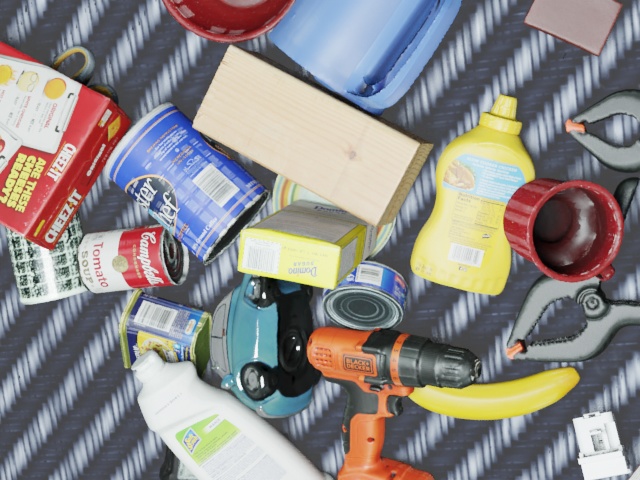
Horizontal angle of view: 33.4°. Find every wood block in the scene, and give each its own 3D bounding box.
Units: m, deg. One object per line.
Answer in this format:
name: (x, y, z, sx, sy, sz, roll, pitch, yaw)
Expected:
wood block: (-0.006, -0.101, 1.040, 0.206, 0.090, 0.091, 29, 101, 11)

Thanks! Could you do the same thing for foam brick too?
foam brick: (0.237, -0.212, 1.000, 0.078, 0.051, 0.053, 27, 104, 8)

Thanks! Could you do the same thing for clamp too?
clamp: (0.320, -0.091, 1.005, 0.172, 0.039, 0.120, -3, 86, 20)
clamp: (0.278, 0.064, 1.043, 0.210, 0.036, 0.164, -42, 79, 18)

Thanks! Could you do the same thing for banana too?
banana: (0.162, 0.151, 1.092, 0.198, 0.037, 0.070, 8, 103, 13)

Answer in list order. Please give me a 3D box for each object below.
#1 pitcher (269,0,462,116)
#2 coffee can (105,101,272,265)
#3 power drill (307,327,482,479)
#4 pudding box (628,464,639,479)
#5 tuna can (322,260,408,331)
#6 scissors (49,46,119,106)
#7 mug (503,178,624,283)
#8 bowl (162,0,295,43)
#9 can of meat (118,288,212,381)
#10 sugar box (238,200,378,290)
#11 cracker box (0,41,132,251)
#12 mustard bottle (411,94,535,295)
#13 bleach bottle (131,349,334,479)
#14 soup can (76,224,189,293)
pitcher: (0.076, -0.242, 0.993, 0.149, 0.145, 0.243, 38, 104, 7)
coffee can: (-0.135, -0.058, 1.096, 0.140, 0.102, 0.103, 42, 107, 4)
power drill: (0.078, 0.181, 1.080, 0.185, 0.057, 0.188, 6, 110, 31)
pudding box: (0.326, 0.283, 1.055, 0.090, 0.039, 0.113, 26, 105, -21)
tuna can: (0.045, 0.058, 1.082, 0.086, 0.033, 0.086, 8, 144, 6)
scissors: (-0.293, -0.117, 1.171, 0.096, 0.016, 0.202, 36, 106, 7)
mug: (0.229, -0.006, 0.993, 0.117, 0.081, 0.093, 41, 90, -15)
bowl: (-0.084, -0.279, 1.068, 0.162, 0.055, 0.162, 3, 100, 14)
can of meat: (-0.163, 0.106, 1.139, 0.084, 0.057, 0.102, 16, 143, 8)
sugar box: (-0.007, 0.002, 1.013, 0.093, 0.176, 0.048, 11, 101, 13)
cracker box: (-0.329, -0.110, 1.112, 0.214, 0.072, 0.164, 28, 84, 19)
mustard bottle: (0.158, -0.048, 1.045, 0.096, 0.058, 0.192, 15, 103, 1)
bleach bottle: (-0.095, 0.206, 1.108, 0.102, 0.068, 0.250, -41, 106, -2)
soup can: (-0.200, 0.020, 1.145, 0.102, 0.068, 0.068, -6, 98, 16)
